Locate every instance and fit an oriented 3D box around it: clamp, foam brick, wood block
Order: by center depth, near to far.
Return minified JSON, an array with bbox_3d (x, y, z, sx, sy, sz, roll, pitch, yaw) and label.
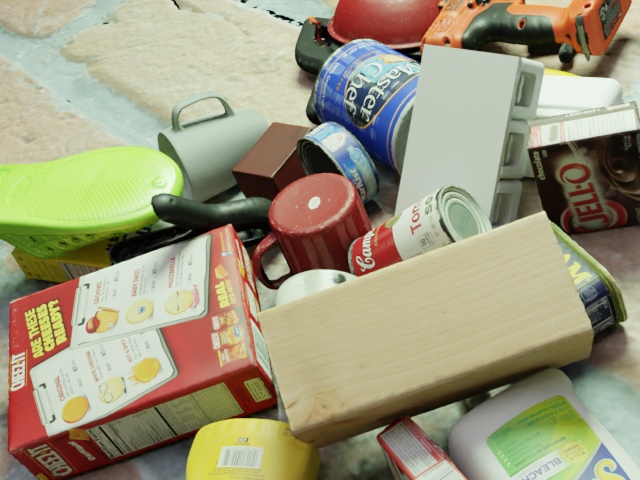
[{"bbox_3d":[0.074,0.066,0.740,0.206,0.090,0.091,-20,70,6],"label":"wood block"},{"bbox_3d":[-0.098,-0.016,0.964,0.171,0.120,0.039,-11,77,-26],"label":"clamp"},{"bbox_3d":[-0.039,-0.072,1.061,0.053,0.051,0.078,14,52,36],"label":"foam brick"},{"bbox_3d":[0.039,-0.203,1.180,0.164,0.036,0.210,-18,36,-6],"label":"clamp"}]

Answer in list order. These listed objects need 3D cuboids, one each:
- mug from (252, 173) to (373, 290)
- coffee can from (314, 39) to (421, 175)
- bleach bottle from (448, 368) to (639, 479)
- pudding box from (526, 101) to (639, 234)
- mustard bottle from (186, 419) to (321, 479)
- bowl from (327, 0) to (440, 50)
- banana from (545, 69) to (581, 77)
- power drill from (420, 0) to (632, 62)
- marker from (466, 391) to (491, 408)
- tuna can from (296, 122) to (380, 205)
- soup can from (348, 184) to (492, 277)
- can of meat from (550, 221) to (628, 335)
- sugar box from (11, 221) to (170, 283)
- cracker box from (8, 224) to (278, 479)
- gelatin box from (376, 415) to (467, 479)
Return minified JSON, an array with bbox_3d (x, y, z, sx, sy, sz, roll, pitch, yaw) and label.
[{"bbox_3d":[-0.006,0.001,0.938,0.117,0.081,0.093,-27,39,-4],"label":"mug"},{"bbox_3d":[0.073,-0.124,1.022,0.102,0.103,0.140,-36,41,-14],"label":"coffee can"},{"bbox_3d":[0.184,0.190,0.648,0.102,0.068,0.251,-26,42,-14],"label":"bleach bottle"},{"bbox_3d":[0.221,-0.055,0.863,0.090,0.113,0.039,-10,45,17],"label":"pudding box"},{"bbox_3d":[-0.064,0.217,0.742,0.096,0.058,0.191,-1,44,17],"label":"mustard bottle"},{"bbox_3d":[0.086,-0.266,1.182,0.162,0.055,0.162,-5,32,3],"label":"bowl"},{"bbox_3d":[0.212,-0.134,1.020,0.198,0.037,0.069,10,63,36],"label":"banana"},{"bbox_3d":[0.213,-0.238,1.084,0.188,0.057,0.184,3,46,36],"label":"power drill"},{"bbox_3d":[0.105,0.084,0.839,0.020,0.020,0.121,-23,39,1],"label":"marker"},{"bbox_3d":[0.017,-0.068,1.001,0.033,0.086,0.086,-36,41,-17],"label":"tuna can"},{"bbox_3d":[0.082,0.007,0.867,0.102,0.068,0.068,-33,29,37],"label":"soup can"},{"bbox_3d":[0.170,0.044,0.823,0.084,0.057,0.102,-31,39,-5],"label":"can of meat"},{"bbox_3d":[-0.212,0.003,1.067,0.176,0.048,0.093,3,46,31],"label":"sugar box"},{"bbox_3d":[-0.152,0.096,0.905,0.214,0.072,0.164,-20,46,5],"label":"cracker box"},{"bbox_3d":[0.079,0.169,0.713,0.030,0.073,0.089,-33,39,-11],"label":"gelatin box"}]
